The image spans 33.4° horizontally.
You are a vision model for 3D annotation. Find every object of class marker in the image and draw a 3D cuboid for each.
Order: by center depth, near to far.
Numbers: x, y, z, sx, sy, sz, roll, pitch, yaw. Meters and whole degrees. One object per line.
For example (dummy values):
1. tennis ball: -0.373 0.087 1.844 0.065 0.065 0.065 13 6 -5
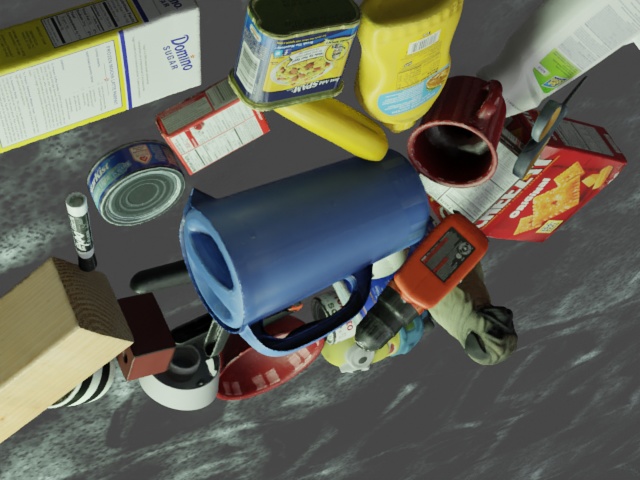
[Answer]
1. marker: -0.228 -0.005 1.024 0.020 0.020 0.121 -20 152 -17

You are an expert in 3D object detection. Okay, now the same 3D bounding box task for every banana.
1. banana: 0.016 -0.109 1.026 0.197 0.070 0.037 23 81 -56

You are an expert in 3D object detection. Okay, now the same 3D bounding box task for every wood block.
1. wood block: -0.304 0.119 1.085 0.206 0.091 0.090 -37 152 14

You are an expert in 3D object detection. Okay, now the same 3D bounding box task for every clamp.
1. clamp: -0.096 0.025 1.163 0.210 0.036 0.164 -44 137 5
2. clamp: -0.098 0.084 1.282 0.171 0.039 0.120 10 133 -47

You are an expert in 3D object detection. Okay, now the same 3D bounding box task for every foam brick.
1. foam brick: -0.200 0.106 1.179 0.051 0.078 0.053 -12 146 -29

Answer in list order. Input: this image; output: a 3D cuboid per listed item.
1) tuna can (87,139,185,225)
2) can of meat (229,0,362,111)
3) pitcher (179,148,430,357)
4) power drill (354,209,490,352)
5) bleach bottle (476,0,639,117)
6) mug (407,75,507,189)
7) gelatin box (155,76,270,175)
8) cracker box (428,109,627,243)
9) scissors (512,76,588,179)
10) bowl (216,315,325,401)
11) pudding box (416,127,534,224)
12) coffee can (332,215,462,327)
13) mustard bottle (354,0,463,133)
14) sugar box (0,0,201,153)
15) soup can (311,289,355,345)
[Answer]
1. tuna can: -0.168 -0.052 0.984 0.086 0.034 0.086 -23 153 -13
2. can of meat: -0.020 -0.164 0.908 0.101 0.057 0.084 -16 148 -26
3. pitcher: -0.007 0.001 1.088 0.242 0.145 0.149 -22 125 -25
4. power drill: 0.110 0.046 1.173 0.184 0.057 0.188 -48 177 -8
5. bleach bottle: 0.245 -0.207 1.086 0.251 0.068 0.102 -37 137 25
6. mug: 0.148 -0.119 1.080 0.093 0.081 0.117 28 142 -7
7. gelatin box: -0.096 -0.106 0.966 0.089 0.030 0.073 -29 155 -1
8. cracker box: 0.258 -0.074 1.319 0.213 0.072 0.164 4 138 -46
9. scissors: 0.261 -0.147 1.158 0.201 0.016 0.096 -53 164 -30
10. bowl: -0.076 0.142 1.386 0.162 0.055 0.162 -23 152 -13
11. pudding box: 0.173 -0.081 1.203 0.114 0.090 0.039 -46 -172 33
12. coffee can: 0.090 0.040 1.318 0.140 0.103 0.103 -28 153 -5
13. mustard bottle: 0.079 -0.163 1.004 0.096 0.058 0.192 -28 154 -15
14. sugar box: -0.179 -0.135 0.819 0.176 0.048 0.093 -24 153 -19
15. soup can: 0.048 0.089 1.402 0.102 0.068 0.068 -20 152 -17
